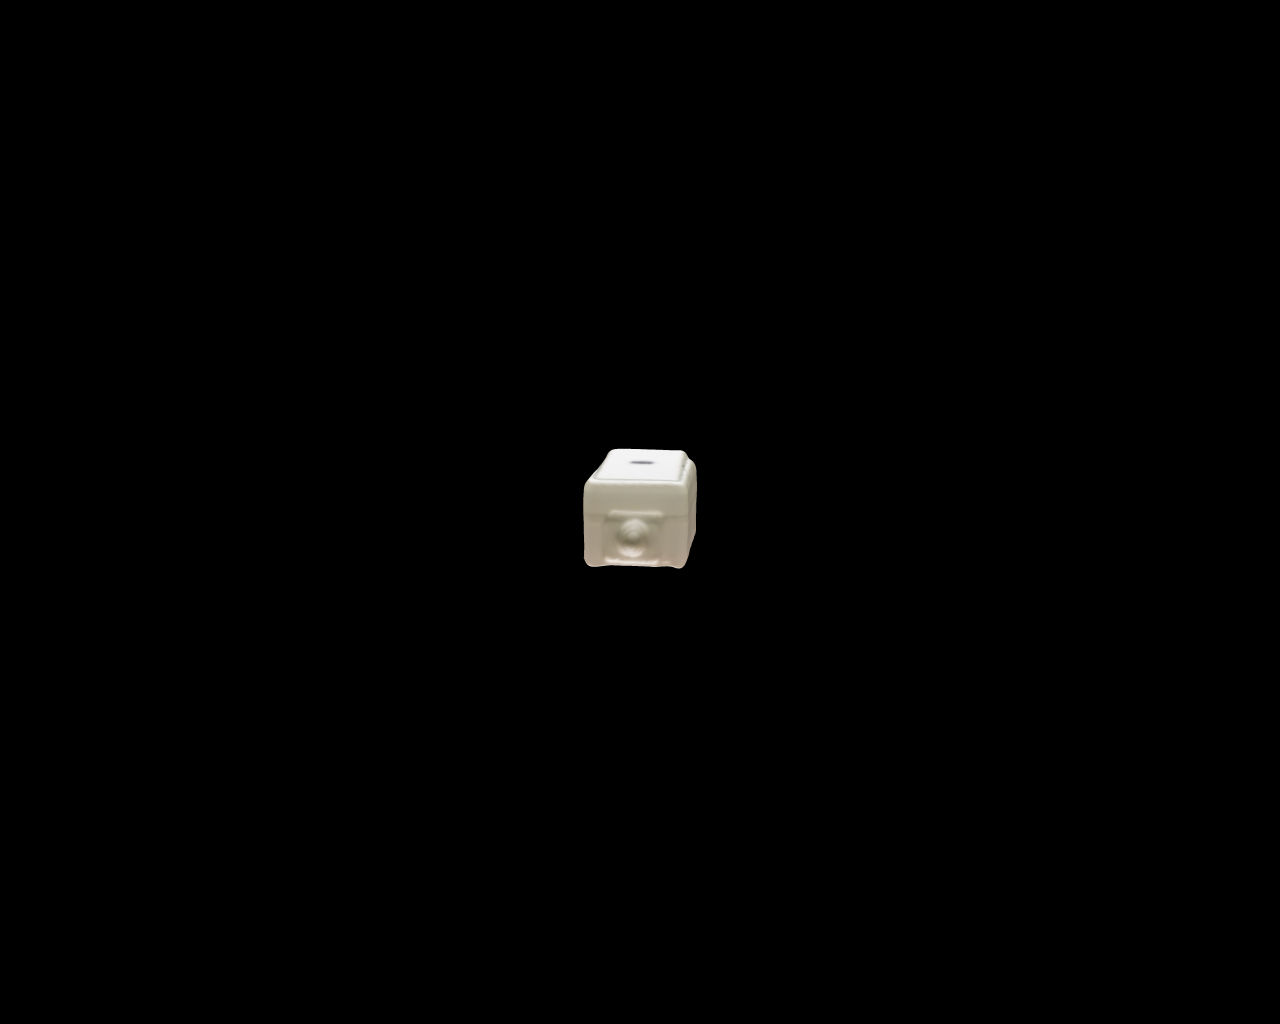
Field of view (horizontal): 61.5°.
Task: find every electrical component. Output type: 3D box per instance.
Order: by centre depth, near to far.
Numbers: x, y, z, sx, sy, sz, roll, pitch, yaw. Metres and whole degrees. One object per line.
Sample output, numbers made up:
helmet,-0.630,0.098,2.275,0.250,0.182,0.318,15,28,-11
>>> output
electrical component,0.001,-0.003,0.650,0.062,0.061,0.096,2,14,7
